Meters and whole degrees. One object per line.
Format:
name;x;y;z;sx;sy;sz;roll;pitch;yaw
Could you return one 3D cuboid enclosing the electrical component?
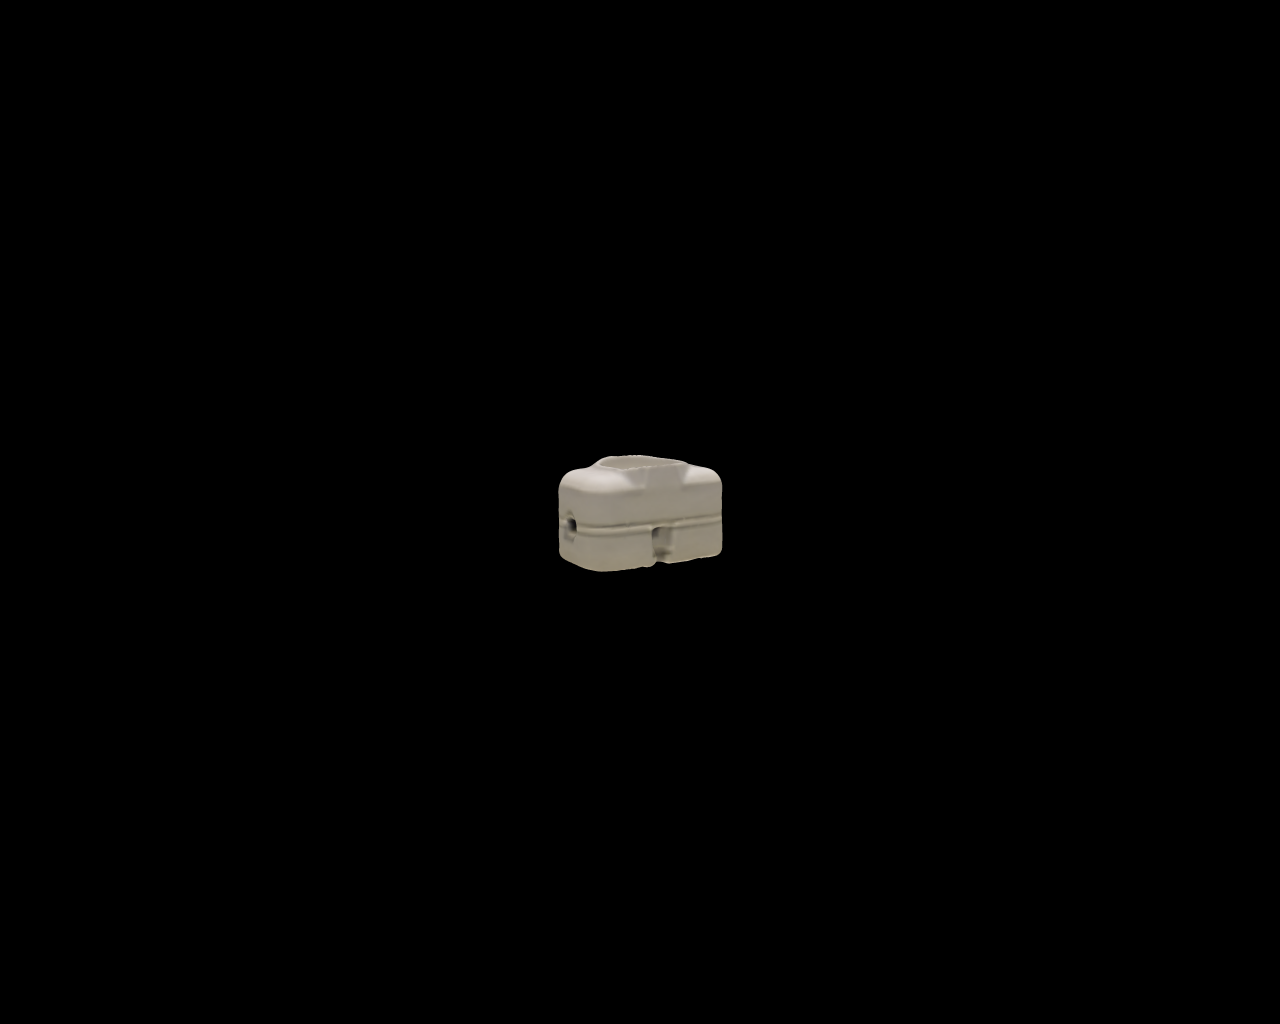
electrical component;0.001;-0.003;0.650;0.095;0.059;0.054;-5;12;-28
